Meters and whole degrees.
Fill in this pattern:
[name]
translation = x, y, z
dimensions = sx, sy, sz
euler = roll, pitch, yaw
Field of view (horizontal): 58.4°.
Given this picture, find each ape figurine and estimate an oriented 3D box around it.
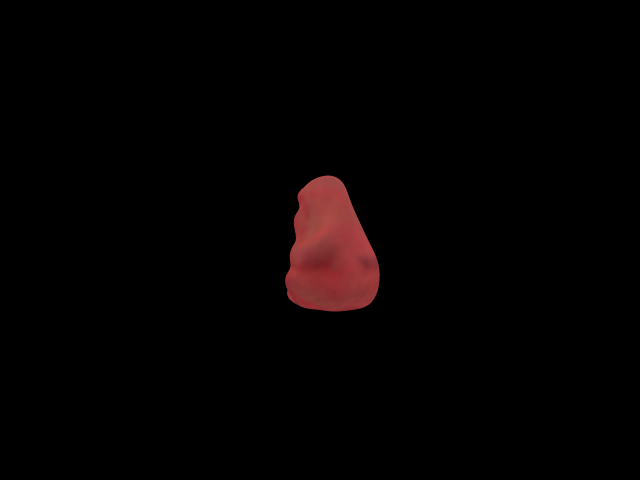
[ape figurine]
translation = 0.004, 0.001, 0.400
dimensions = 0.076, 0.092, 0.078
euler = 2, 4, 31
